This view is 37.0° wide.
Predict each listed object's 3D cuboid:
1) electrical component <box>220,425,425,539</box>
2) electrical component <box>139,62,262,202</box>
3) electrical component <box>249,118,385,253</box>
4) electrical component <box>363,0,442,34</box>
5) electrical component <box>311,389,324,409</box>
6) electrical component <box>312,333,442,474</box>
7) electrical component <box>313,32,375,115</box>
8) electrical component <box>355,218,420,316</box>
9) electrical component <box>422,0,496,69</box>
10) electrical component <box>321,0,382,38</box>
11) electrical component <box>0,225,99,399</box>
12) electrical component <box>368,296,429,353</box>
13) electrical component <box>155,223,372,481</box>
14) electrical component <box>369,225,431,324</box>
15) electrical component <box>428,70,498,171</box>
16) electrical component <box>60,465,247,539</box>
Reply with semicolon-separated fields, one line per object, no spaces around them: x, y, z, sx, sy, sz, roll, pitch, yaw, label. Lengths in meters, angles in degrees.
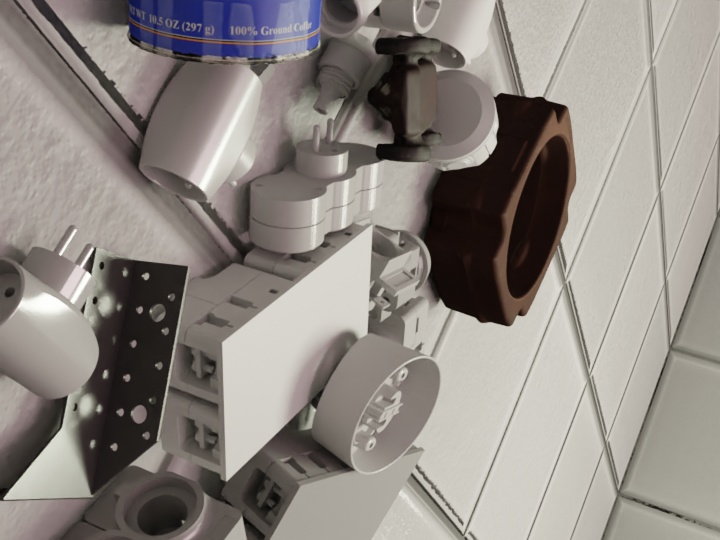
-0.039;0.176;0.835;0.186;0.060;0.105;2;121;-60;electrical component
-0.087;-0.076;0.639;0.077;0.043;0.079;-67;155;-15;electrical component
-0.028;-0.069;0.758;0.138;0.052;0.073;-36;137;-54;electrical component
0.030;-0.205;0.801;0.055;0.047;0.055;-44;143;-47;electrical component
-0.017;0.098;0.900;0.077;0.043;0.079;-8;119;-64;electrical component
0.011;0.098;0.788;0.099;0.064;0.099;-53;160;-29;electrical component
-0.015;-0.138;0.764;0.061;0.035;0.035;-64;154;-14;electrical component
0.000;0.000;0.844;0.063;0.081;0.042;-59;162;25;electrical component
0.089;-0.208;0.929;0.077;0.043;0.079;-66;155;-15;electrical component
-0.008;-0.187;0.742;0.046;0.040;0.040;-54;150;-47;electrical component
-0.160;0.015;0.542;0.079;0.043;0.077;-63;154;-20;electrical component
0.024;0.069;0.960;0.056;0.050;0.089;-37;137;-53;electrical component
-0.064;0.043;0.743;0.186;0.060;0.105;-40;140;-51;electrical component
0.024;-0.002;0.908;0.057;0.058;0.078;-31;133;-52;electrical component
0.079;-0.126;0.918;0.051;0.080;0.080;39;70;-70;electrical component
-0.144;0.195;0.636;0.150;0.089;0.061;-50;147;-42;electrical component
